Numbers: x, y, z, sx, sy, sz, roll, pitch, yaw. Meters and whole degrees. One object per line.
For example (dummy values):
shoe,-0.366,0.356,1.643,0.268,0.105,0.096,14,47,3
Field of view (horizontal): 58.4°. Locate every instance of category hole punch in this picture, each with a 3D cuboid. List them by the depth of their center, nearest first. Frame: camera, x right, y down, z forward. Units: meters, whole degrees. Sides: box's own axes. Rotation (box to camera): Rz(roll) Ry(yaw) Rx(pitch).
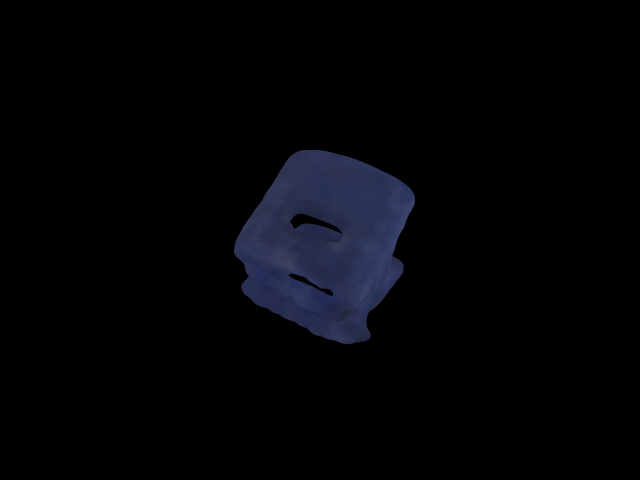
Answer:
hole punch,0.004,0.001,0.400,0.108,0.091,0.101,22,45,24
